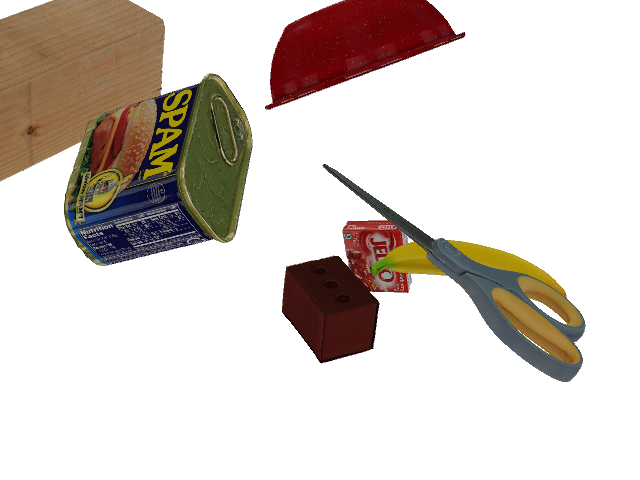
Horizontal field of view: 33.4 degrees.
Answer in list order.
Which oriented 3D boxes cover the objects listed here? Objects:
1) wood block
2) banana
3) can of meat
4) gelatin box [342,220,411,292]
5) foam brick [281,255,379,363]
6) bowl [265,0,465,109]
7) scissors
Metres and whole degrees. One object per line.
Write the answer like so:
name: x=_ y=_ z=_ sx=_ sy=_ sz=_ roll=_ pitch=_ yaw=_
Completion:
wood block: x=-0.238 y=-0.136 z=0.914 sx=0.090 sy=0.091 sz=0.205 roll=31 pitch=42 yaw=23
banana: x=0.153 y=0.031 z=1.098 sx=0.198 sy=0.037 sz=0.069 roll=7 pitch=43 yaw=12
can of meat: x=-0.093 y=-0.039 z=0.612 sx=0.084 sy=0.102 sz=0.057 roll=-13 pitch=-44 yaw=22
gelatin box: x=0.069 y=0.019 z=1.291 sx=0.073 sy=0.089 sz=0.030 roll=1 pitch=29 yaw=16
foam brick: x=0.008 y=0.057 z=0.904 sx=0.052 sy=0.051 sz=0.078 roll=-13 pitch=36 yaw=-24
bowl: x=0.025 y=-0.152 z=0.810 sx=0.162 sy=0.055 sz=0.162 roll=-20 pitch=7 yaw=2
scissors: x=0.094 y=0.012 z=0.683 sx=0.202 sy=0.016 sz=0.096 roll=45 pitch=30 yaw=22
